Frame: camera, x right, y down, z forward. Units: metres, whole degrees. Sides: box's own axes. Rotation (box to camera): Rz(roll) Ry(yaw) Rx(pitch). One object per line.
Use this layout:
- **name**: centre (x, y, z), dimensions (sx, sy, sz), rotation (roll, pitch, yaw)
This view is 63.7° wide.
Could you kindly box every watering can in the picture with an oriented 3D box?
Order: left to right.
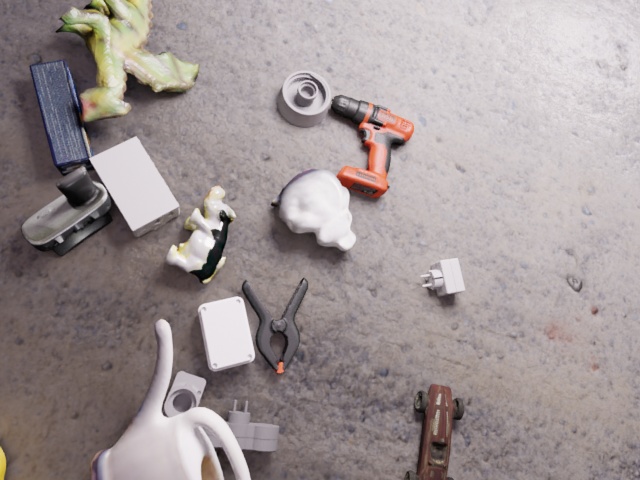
- **watering can**: centre (-0.238, 0.311, 0.765), dimensions (0.224, 0.104, 0.348), rotation (-25, 88, 5)

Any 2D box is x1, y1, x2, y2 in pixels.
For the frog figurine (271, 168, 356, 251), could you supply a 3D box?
- **frog figurine**: centre (0.003, -0.048, 0.954), dimensions (0.139, 0.120, 0.161), rotation (-26, 70, -37)

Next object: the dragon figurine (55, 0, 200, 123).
- **dragon figurine**: centre (-0.341, -0.377, 0.986), dimensions (0.240, 0.121, 0.419), rotation (41, 52, -21)
